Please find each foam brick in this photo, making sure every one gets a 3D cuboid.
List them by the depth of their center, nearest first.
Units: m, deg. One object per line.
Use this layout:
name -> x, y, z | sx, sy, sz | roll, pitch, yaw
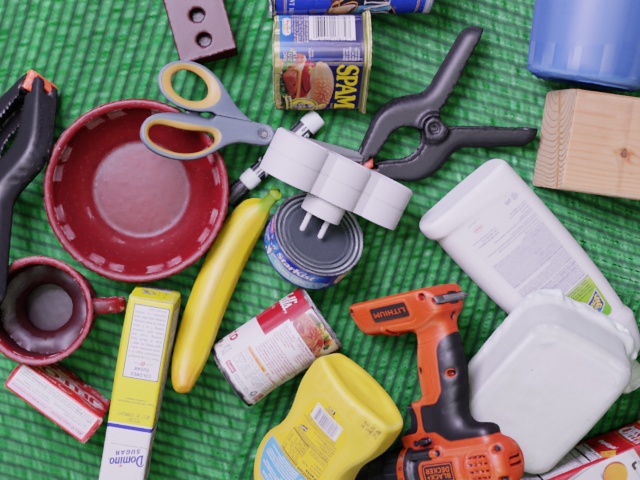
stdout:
foam brick -> -0.108, -0.197, 0.949 | 0.053, 0.051, 0.078 | -16, 96, -3

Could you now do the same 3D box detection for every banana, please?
banana -> -0.093, 0.041, 0.958 | 0.037, 0.070, 0.198 | 24, 84, -9

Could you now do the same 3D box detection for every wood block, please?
wood block -> 0.312, -0.079, 0.973 | 0.206, 0.090, 0.091 | 8, 95, -5

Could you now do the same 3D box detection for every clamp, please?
clamp -> -0.296, -0.051, 0.933 | 0.165, 0.036, 0.210 | 10, 74, 35
clamp -> 0.103, -0.116, 0.979 | 0.171, 0.039, 0.120 | -23, 95, -2

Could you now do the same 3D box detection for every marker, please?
marker -> -0.045, -0.073, 0.981 | 0.121, 0.020, 0.020 | -43, 97, 0

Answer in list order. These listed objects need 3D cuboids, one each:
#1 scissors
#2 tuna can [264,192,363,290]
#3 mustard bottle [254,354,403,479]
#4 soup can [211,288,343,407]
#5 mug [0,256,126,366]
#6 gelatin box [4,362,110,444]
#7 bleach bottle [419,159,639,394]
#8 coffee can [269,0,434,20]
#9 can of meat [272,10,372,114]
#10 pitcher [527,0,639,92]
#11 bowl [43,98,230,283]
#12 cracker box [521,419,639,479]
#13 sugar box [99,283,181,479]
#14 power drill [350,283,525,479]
scissors -> -0.059, -0.111, 0.937 | 0.201, 0.016, 0.096 | -5, 85, -21
tuna can -> -0.006, 0.001, 0.961 | 0.086, 0.034, 0.086 | 11, 57, -19
mustard bottle -> -0.009, 0.201, 0.968 | 0.096, 0.058, 0.192 | 44, 118, 24
soup can -> -0.039, 0.097, 0.972 | 0.102, 0.068, 0.068 | -34, 97, 0
mug -> -0.230, 0.060, 0.943 | 0.117, 0.081, 0.093 | -7, 89, -4
gelatin box -> -0.233, 0.138, 0.957 | 0.089, 0.073, 0.030 | 37, 90, -6
bleach bottle -> 0.209, 0.048, 0.991 | 0.102, 0.068, 0.251 | -41, 99, 2
coffee can -> 0.025, -0.247, 0.930 | 0.140, 0.103, 0.103 | -3, 95, -4
can of meat -> 0.000, -0.155, 0.937 | 0.084, 0.102, 0.057 | 0, 65, -2
pitcher -> 0.265, -0.257, 0.944 | 0.149, 0.145, 0.243 | 10, 98, 7
bowl -> -0.162, -0.045, 0.956 | 0.162, 0.055, 0.162 | 0, 95, -5
cracker box -> 0.245, 0.286, 1.009 | 0.213, 0.072, 0.164 | -21, 98, -4
sugar box -> -0.161, 0.132, 0.952 | 0.048, 0.093, 0.176 | 12, 93, -5
power drill -> 0.085, 0.141, 0.963 | 0.185, 0.057, 0.187 | -18, 84, 39
